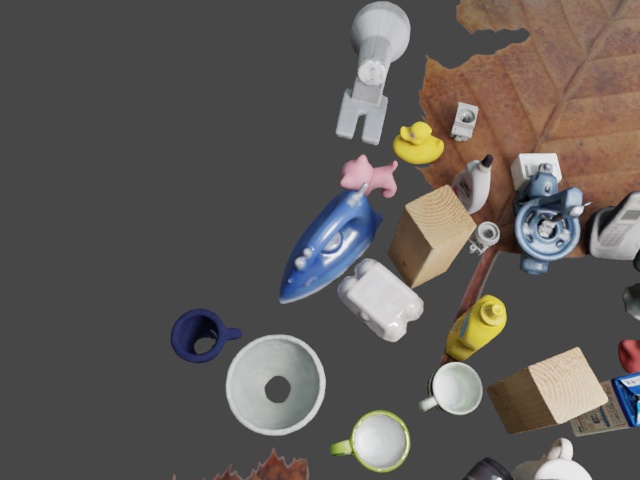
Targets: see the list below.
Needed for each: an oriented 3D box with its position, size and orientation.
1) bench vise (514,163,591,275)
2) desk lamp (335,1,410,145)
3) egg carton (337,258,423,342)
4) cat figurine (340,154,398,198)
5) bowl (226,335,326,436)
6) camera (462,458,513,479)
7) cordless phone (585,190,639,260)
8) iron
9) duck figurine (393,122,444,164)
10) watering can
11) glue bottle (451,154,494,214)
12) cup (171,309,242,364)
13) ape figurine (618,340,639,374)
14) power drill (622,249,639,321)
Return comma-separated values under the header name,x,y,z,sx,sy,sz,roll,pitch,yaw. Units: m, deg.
name,x,y,z,sx,sy,sz,roll,pitch,yaw
bench vise,0.416,-0.062,1.060,0.121,0.220,0.207,-7,68,-6
desk lamp,0.107,-0.339,1.165,0.118,0.213,0.203,11,67,2
egg carton,0.109,0.110,1.053,0.150,0.069,0.107,40,71,13
cat figurine,0.093,-0.128,1.126,0.128,0.118,0.067,-13,68,-8
bowl,-0.075,0.251,0.980,0.167,0.075,0.167,1,67,-3
camera,0.260,0.428,0.909,0.137,0.101,0.143,-41,75,-18
cordless phone,0.599,-0.034,1.077,0.147,0.185,0.094,-2,67,-4
iron,0.010,0.004,1.053,0.118,0.141,0.259,37,70,12
duck figurine,0.207,-0.208,1.184,0.104,0.086,0.077,10,67,2
watering can,0.370,0.397,0.877,0.101,0.194,0.173,-5,67,-5
glue bottle,0.300,-0.118,1.103,0.037,0.173,0.078,-27,71,-13
cup,-0.192,0.174,0.995,0.118,0.095,0.091,-4,67,-5
ape figurine,0.583,0.202,1.027,0.077,0.092,0.076,33,69,11
power drill,0.649,0.094,1.013,0.229,0.208,0.076,29,69,9
